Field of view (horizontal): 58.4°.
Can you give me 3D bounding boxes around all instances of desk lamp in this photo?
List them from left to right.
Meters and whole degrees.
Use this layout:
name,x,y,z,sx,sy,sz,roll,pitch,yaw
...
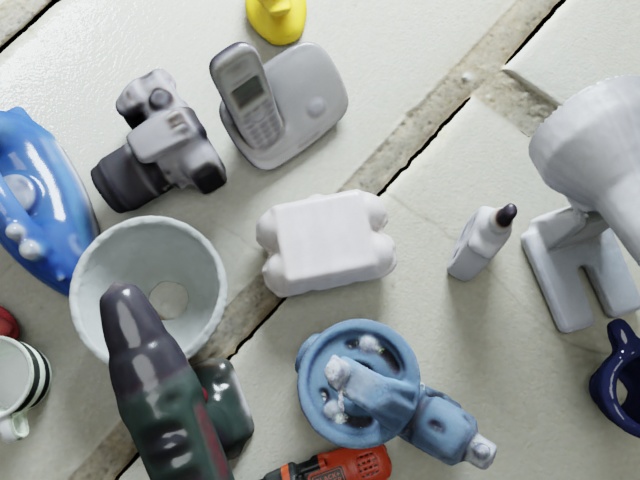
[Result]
name,x,y,z,sx,sy,sz,roll,pitch,yaw
desk lamp,0.281,-0.025,0.560,0.118,0.213,0.203,-19,77,-2

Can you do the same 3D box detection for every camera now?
name,x,y,z,sx,sy,sz,roll,pitch,yaw
camera,-0.198,-0.105,0.653,0.137,0.101,0.143,-32,78,-5

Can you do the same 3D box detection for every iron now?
name,x,y,z,sx,sy,sz,roll,pitch,yaw
iron,-0.329,-0.041,0.623,0.118,0.141,0.258,-34,78,-5

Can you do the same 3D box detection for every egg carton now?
name,x,y,z,sx,sy,sz,roll,pitch,yaw
egg carton,0.006,0.002,0.638,0.150,0.069,0.107,-12,77,-1

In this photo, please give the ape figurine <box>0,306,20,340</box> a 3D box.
name,x,y,z,sx,sy,sz,roll,pitch,yaw
ape figurine,-0.376,0.100,0.619,0.078,0.092,0.076,-7,77,1

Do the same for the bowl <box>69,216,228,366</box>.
name,x,y,z,sx,sy,sz,roll,pitch,yaw
bowl,-0.179,0.062,0.629,0.167,0.075,0.167,0,78,2

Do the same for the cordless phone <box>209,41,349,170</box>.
name,x,y,z,sx,sy,sz,roll,pitch,yaw
cordless phone,-0.044,-0.166,0.618,0.147,0.185,0.094,-40,79,-6

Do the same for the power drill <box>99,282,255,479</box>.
name,x,y,z,sx,sy,sz,roll,pitch,yaw
power drill,-0.125,0.159,0.538,0.075,0.208,0.229,-23,78,-3

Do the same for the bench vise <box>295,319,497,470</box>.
name,x,y,z,sx,sy,sz,roll,pitch,yaw
bench vise,0.071,0.139,0.529,0.207,0.220,0.121,11,78,5

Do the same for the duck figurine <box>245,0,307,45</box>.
name,x,y,z,sx,sy,sz,roll,pitch,yaw
duck figurine,-0.058,-0.305,0.700,0.077,0.086,0.104,-17,77,-1

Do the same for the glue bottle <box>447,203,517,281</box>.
name,x,y,z,sx,sy,sz,roll,pitch,yaw
glue bottle,0.170,-0.006,0.581,0.037,0.173,0.078,26,80,8

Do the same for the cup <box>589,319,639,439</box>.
name,x,y,z,sx,sy,sz,roll,pitch,yaw
cup,0.310,0.140,0.584,0.091,0.095,0.118,-20,77,-2
